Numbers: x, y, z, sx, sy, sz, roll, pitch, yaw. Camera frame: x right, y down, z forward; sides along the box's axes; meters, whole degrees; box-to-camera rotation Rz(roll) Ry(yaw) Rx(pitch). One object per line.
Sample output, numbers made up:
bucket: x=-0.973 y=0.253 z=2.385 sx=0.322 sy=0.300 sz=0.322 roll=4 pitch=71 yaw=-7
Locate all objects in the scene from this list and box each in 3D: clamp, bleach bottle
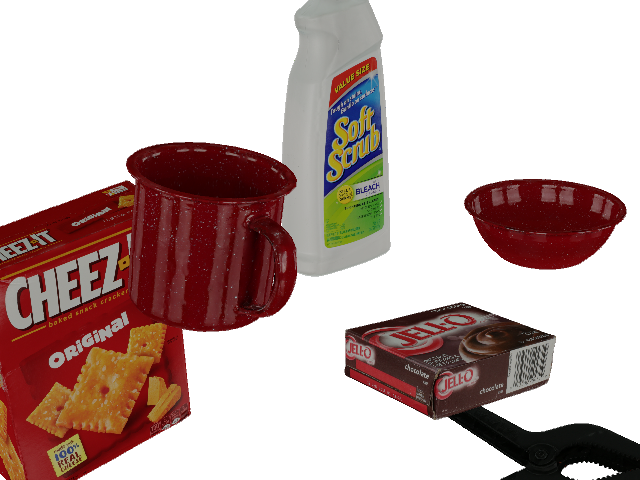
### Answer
clamp: x=0.178 y=0.198 z=0.887 sx=0.210 sy=0.036 sz=0.164 roll=3 pitch=39 yaw=23
bleach bottle: x=0.008 y=-0.102 z=0.899 sx=0.102 sy=0.251 sz=0.068 roll=-17 pitch=26 yaw=-31

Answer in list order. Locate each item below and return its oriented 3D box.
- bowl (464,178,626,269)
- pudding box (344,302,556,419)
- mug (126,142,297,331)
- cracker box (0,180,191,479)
bowl: x=0.227 y=-0.013 z=1.092 sx=0.162 sy=0.055 sz=0.162 roll=-1 pitch=22 yaw=0
pudding box: x=0.086 y=0.077 z=0.712 sx=0.113 sy=0.039 sz=0.090 roll=-7 pitch=18 yaw=-37
mug: x=-0.056 y=0.002 z=0.588 sx=0.117 sy=0.081 sz=0.093 roll=26 pitch=28 yaw=37
cracker box: x=-0.193 y=0.081 z=0.861 sx=0.163 sy=0.214 sz=0.072 roll=-25 pitch=37 yaw=-35
